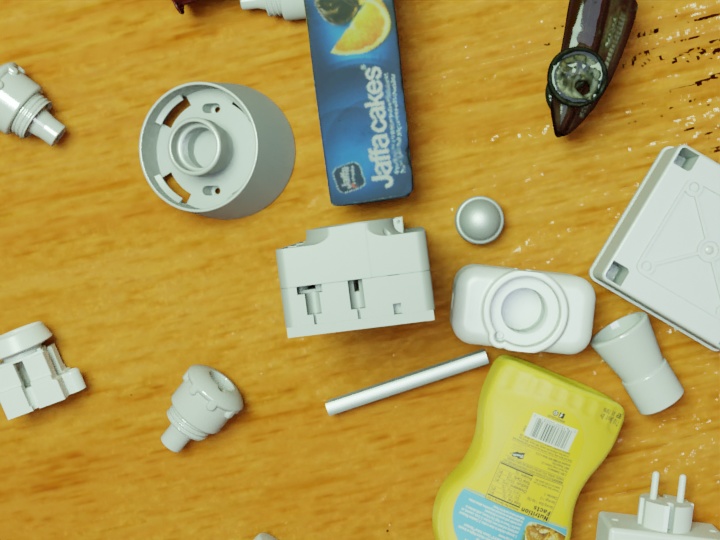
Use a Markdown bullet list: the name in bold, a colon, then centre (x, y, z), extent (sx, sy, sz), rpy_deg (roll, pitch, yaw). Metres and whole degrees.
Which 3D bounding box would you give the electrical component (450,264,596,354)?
- **electrical component**: centre (0.112, 0.027, 0.746), extent (0.095, 0.059, 0.053), rpy_deg (6, 93, 3)

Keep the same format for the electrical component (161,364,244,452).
- **electrical component**: centre (-0.117, 0.102, 0.769), extent (0.048, 0.048, 0.062), rpy_deg (40, 100, 1)

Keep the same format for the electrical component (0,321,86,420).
- **electrical component**: centre (-0.238, 0.070, 0.773), extent (0.066, 0.048, 0.055), rpy_deg (-20, 98, 3)

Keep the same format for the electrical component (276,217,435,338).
- **electrical component**: centre (0.000, 0.000, 0.705), extent (0.089, 0.150, 0.061), rpy_deg (-7, 93, 3)

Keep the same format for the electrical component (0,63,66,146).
- **electrical component**: centre (-0.240, -0.113, 0.766), extent (0.062, 0.048, 0.048), rpy_deg (37, 93, -6)

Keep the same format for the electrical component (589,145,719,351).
- **electrical component**: centre (0.233, -0.014, 0.740), extent (0.109, 0.056, 0.108), rpy_deg (31, 93, 1)

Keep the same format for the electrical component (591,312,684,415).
- **electrical component**: centre (0.197, 0.068, 0.754), extent (0.044, 0.044, 0.065), rpy_deg (-32, 95, 4)

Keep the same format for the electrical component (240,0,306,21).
- **electrical component**: centre (-0.054, -0.193, 0.758), extent (0.061, 0.035, 0.035), rpy_deg (-6, 92, 6)

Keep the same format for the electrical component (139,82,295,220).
- **electrical component**: centre (-0.103, -0.085, 0.762), extent (0.099, 0.064, 0.099), rpy_deg (1, 92, 16)

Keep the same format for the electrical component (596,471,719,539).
- **electrical component**: centre (0.213, 0.179, 0.754), extent (0.083, 0.047, 0.075), rpy_deg (6, 93, 3)

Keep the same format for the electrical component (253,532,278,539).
- **electrical component**: centre (-0.079, 0.225, 0.773), extent (0.040, 0.040, 0.078), rpy_deg (43, 94, 1)
